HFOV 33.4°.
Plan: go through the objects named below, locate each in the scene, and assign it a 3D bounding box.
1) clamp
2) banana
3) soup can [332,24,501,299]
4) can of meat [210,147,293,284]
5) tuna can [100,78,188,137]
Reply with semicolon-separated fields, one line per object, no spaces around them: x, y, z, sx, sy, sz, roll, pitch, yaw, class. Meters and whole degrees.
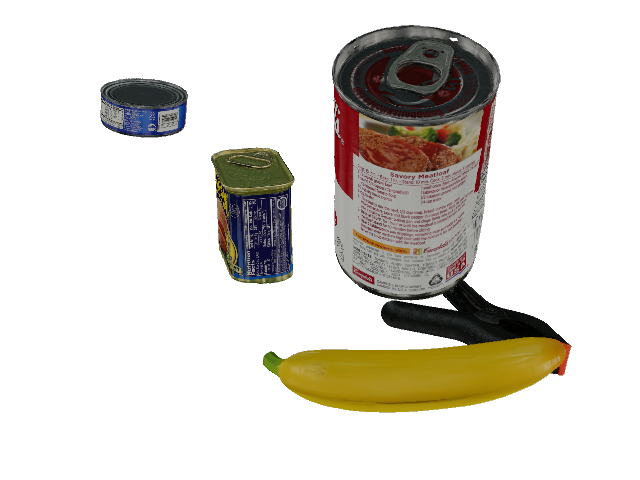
0.155;0.075;0.994;0.172;0.039;0.120;21;32;23;clamp
0.060;0.080;0.671;0.198;0.037;0.069;-1;25;2;banana
0.039;-0.032;0.464;0.068;0.102;0.068;-1;43;0;soup can
-0.055;-0.021;0.873;0.057;0.084;0.102;-6;23;-11;can of meat
-0.176;-0.132;1.062;0.086;0.034;0.086;6;25;-3;tuna can
